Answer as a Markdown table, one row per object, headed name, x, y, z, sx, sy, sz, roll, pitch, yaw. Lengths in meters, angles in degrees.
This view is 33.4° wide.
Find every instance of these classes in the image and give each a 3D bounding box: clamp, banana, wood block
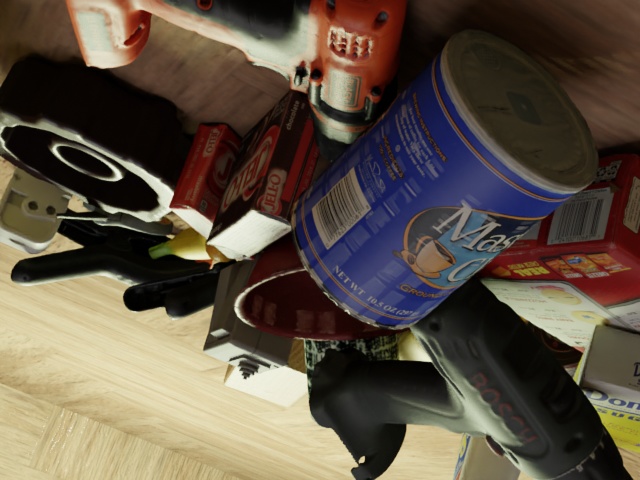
| name | x | y | z | sx | sy | sz | roll | pitch | yaw |
| --- | --- | --- | --- | --- | --- | --- | --- | --- | --- |
| clamp | -0.210 | 0.005 | 1.053 | 0.209 | 0.036 | 0.165 | 9 | -152 | -29 |
| clamp | -0.081 | 0.038 | 0.940 | 0.171 | 0.039 | 0.120 | -16 | -167 | -19 |
| banana | -0.095 | 0.003 | 0.956 | 0.037 | 0.069 | 0.198 | 61 | 158 | -9 |
| wood block | -0.042 | 0.117 | 1.181 | 0.090 | 0.090 | 0.206 | 20 | 160 | -5 |

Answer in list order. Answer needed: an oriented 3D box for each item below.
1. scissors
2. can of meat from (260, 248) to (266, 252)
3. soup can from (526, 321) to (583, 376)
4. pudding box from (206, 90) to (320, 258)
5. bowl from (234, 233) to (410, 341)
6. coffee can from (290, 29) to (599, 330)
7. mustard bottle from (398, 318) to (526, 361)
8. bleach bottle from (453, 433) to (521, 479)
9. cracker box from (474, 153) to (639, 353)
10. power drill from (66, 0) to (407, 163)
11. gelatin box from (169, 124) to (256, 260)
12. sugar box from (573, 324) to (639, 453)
| name | x | y | z | sx | sy | sz | roll | pitch | yaw |
| --- | --- | --- | --- | --- | --- | --- | --- | --- | --- |
| scissors | -0.204 | -0.028 | 0.955 | 0.096 | 0.016 | 0.201 | 23 | -175 | 24 |
| can of meat | -0.006 | 0.001 | 0.885 | 0.084 | 0.057 | 0.102 | 3 | 155 | 33 |
| soup can | 0.218 | 0.093 | 0.899 | 0.069 | 0.068 | 0.102 | 7 | 157 | 32 |
| pudding box | -0.036 | -0.042 | 0.744 | 0.039 | 0.090 | 0.114 | 23 | 161 | -13 |
| bowl | 0.017 | 0.024 | 0.784 | 0.162 | 0.055 | 0.162 | -2 | 157 | -1 |
| coffee can | 0.065 | -0.030 | 0.583 | 0.102 | 0.102 | 0.141 | 28 | 131 | -22 |
| mustard bottle | 0.106 | 0.079 | 0.928 | 0.058 | 0.096 | 0.192 | 50 | 159 | 0 |
| bleach bottle | 0.154 | 0.198 | 0.965 | 0.068 | 0.250 | 0.102 | 18 | 161 | 3 |
| cracker box | 0.211 | 0.026 | 0.723 | 0.213 | 0.072 | 0.164 | 29 | 160 | -27 |
| power drill | -0.045 | -0.113 | 0.617 | 0.187 | 0.057 | 0.184 | 15 | 157 | 4 |
| gelatin box | -0.070 | -0.036 | 0.819 | 0.030 | 0.073 | 0.089 | 5 | 155 | 33 |
| sugar box | 0.231 | 0.116 | 0.777 | 0.093 | 0.048 | 0.176 | 14 | 164 | 13 |
